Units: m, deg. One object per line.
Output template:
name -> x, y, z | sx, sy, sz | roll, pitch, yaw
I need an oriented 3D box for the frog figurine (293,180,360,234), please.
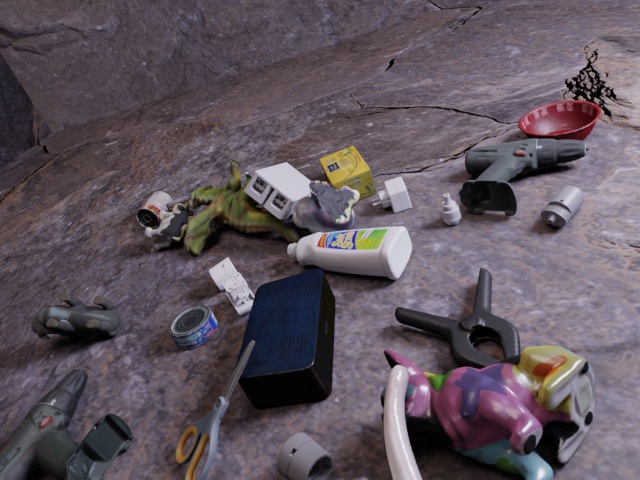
frog figurine -> 0.003, -0.056, 1.109 | 0.138, 0.124, 0.157 | -11, -11, -25

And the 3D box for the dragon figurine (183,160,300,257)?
dragon figurine -> -0.220, -0.046, 1.246 | 0.120, 0.242, 0.418 | 48, 2, -42

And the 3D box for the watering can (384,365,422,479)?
watering can -> 0.068, 0.293, 0.462 | 0.225, 0.353, 0.102 | 9, -30, 44
